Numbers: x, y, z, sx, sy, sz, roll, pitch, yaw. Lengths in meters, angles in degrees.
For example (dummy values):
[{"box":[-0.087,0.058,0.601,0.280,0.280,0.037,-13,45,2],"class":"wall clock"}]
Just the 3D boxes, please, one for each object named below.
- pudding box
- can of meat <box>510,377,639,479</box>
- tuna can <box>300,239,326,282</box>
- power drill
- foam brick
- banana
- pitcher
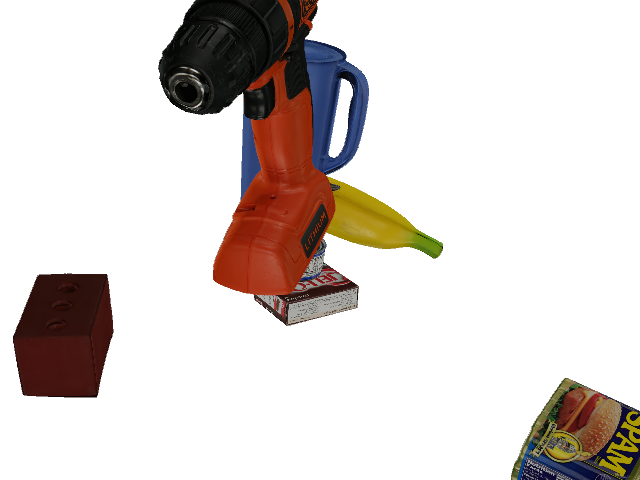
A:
[{"box":[-0.019,0.069,1.407,0.113,0.039,0.090,-14,27,-29],"class":"pudding box"},{"box":[0.201,0.158,0.793,0.084,0.057,0.101,24,41,24],"class":"can of meat"},{"box":[-0.038,0.014,1.134,0.086,0.034,0.086,8,19,-3],"class":"tuna can"},{"box":[-0.033,-0.064,0.591,0.057,0.188,0.184,11,38,15],"class":"power drill"},{"box":[-0.177,0.065,0.743,0.053,0.051,0.078,0,31,-2],"class":"foam brick"},{"box":[0.002,-0.023,0.794,0.069,0.037,0.198,41,-11,-38],"class":"banana"},{"box":[-0.034,-0.140,1.420,0.144,0.243,0.149,-3,25,-22],"class":"pitcher"}]
